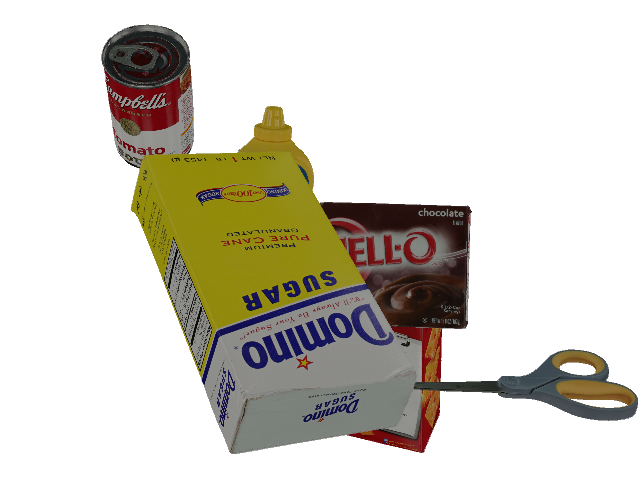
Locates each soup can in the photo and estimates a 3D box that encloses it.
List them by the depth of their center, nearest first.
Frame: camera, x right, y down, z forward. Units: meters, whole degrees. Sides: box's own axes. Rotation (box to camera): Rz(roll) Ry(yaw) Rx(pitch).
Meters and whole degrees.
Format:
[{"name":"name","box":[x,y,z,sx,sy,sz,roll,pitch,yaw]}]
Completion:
[{"name":"soup can","box":[-0.138,-0.114,0.862,0.068,0.068,0.102,0,-36,-4]}]

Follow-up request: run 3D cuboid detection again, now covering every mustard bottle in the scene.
[{"name":"mustard bottle","box":[-0.055,-0.052,1.172,0.096,0.192,0.058,-3,19,-19]}]

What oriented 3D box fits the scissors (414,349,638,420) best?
[{"name":"scissors","box":[0.170,0.116,0.918,0.202,0.016,0.096,9,28,4]}]

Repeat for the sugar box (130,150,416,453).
[{"name":"sugar box","box":[-0.029,0.023,0.552,0.093,0.048,0.176,-5,42,-27]}]

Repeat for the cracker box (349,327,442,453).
[{"name":"cracker box","box":[0.031,0.089,1.019,0.164,0.214,0.072,10,36,19]}]

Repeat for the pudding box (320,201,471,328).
[{"name":"pudding box","box":[0.054,0.018,0.789,0.113,0.090,0.039,2,-2,7]}]
